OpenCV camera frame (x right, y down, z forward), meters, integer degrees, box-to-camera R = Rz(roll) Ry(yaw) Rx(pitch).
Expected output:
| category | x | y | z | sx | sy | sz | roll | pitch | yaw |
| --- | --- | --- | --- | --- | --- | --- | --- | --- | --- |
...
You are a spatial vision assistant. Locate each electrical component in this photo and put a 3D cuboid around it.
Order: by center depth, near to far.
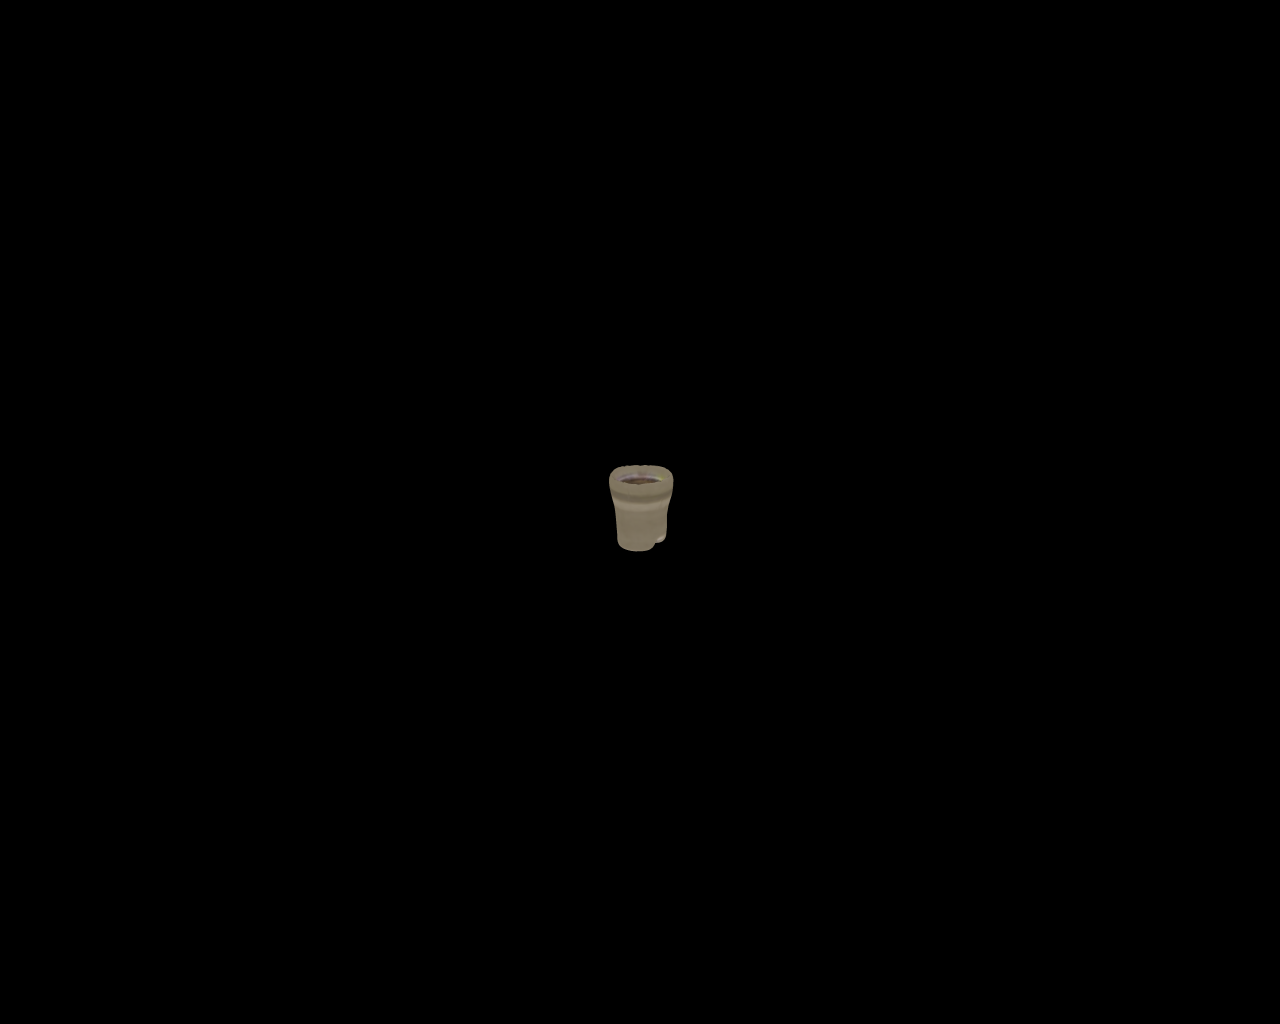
| category | x | y | z | sx | sy | sz | roll | pitch | yaw |
| --- | --- | --- | --- | --- | --- | --- | --- | --- | --- |
| electrical component | 0.001 | -0.003 | 0.650 | 0.040 | 0.046 | 0.040 | 0 | 21 | 0 |
